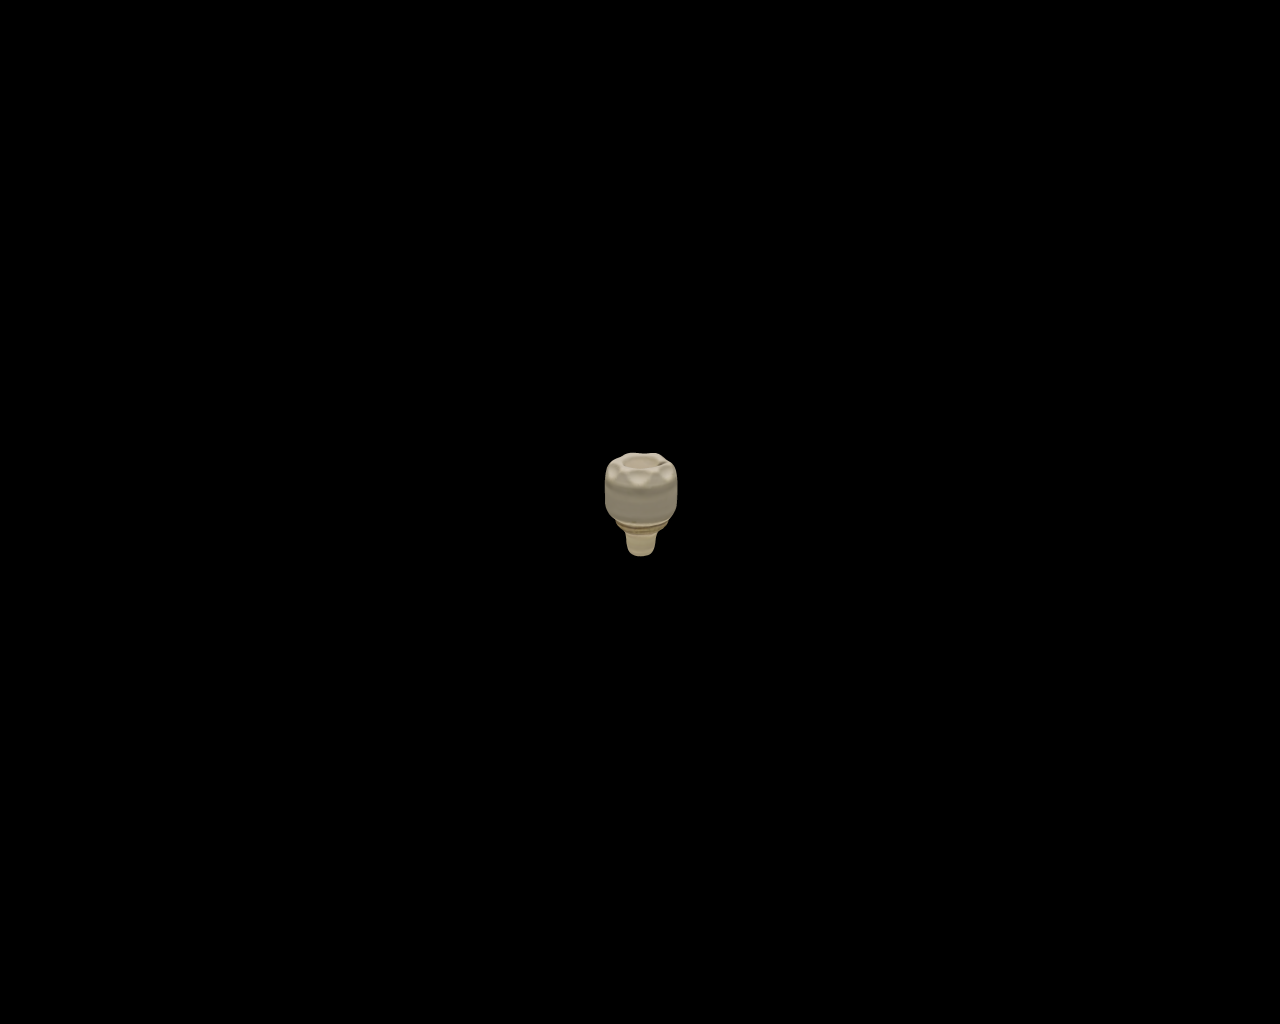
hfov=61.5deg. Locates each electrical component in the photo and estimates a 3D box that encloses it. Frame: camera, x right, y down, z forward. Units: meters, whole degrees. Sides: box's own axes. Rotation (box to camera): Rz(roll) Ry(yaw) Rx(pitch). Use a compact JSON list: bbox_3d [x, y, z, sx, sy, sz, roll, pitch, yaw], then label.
[{"bbox_3d":[0.001,-0.003,0.650,0.043,0.062,0.043,0,22,0],"label":"electrical component"}]
